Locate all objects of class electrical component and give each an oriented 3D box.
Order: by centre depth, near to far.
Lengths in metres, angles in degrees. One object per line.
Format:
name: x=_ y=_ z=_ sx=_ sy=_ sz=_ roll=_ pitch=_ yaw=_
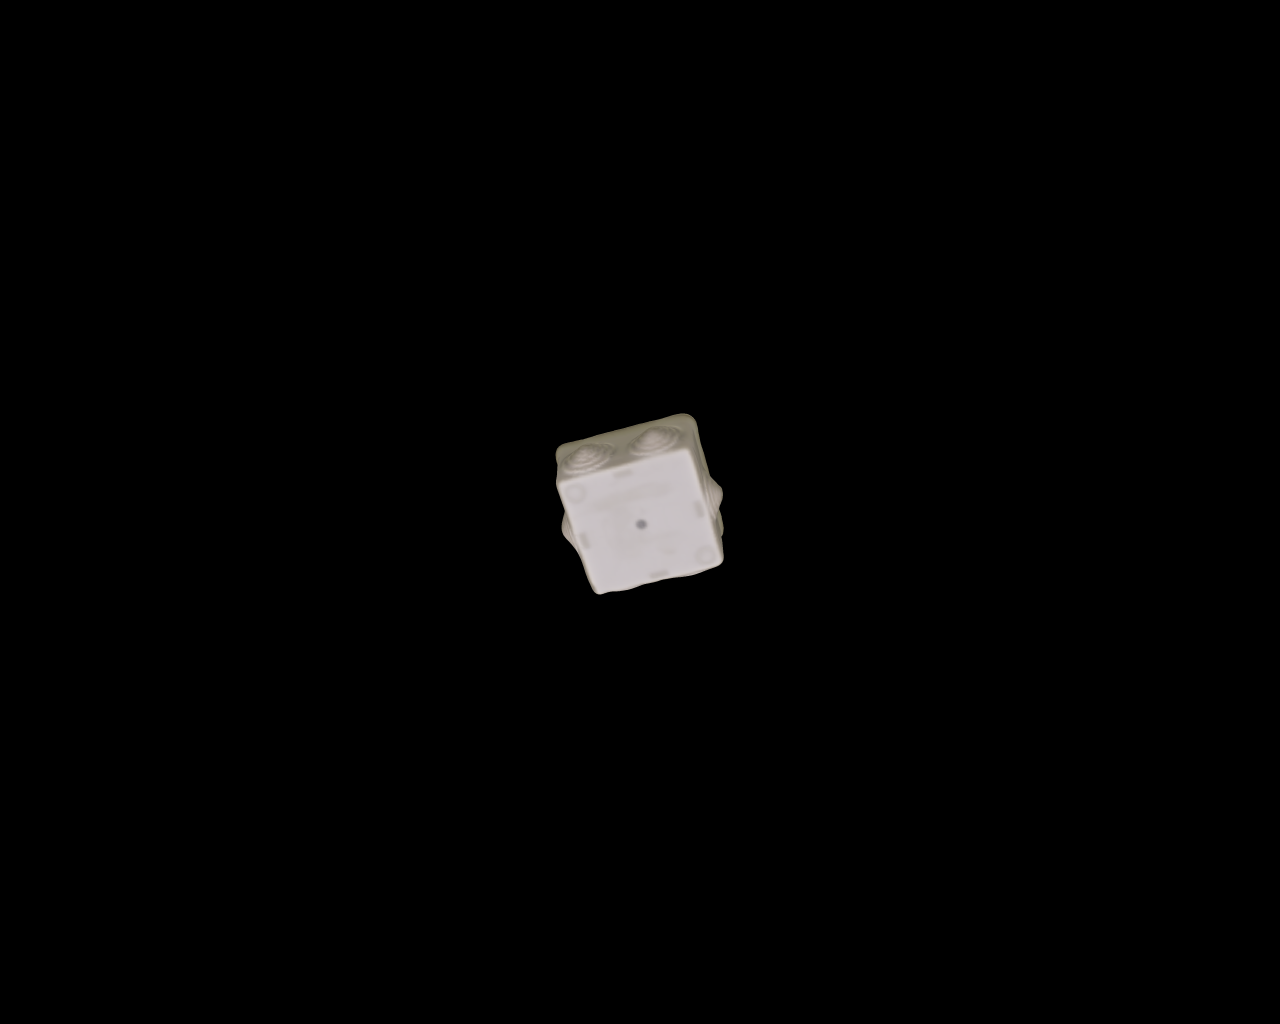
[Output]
electrical component: x=0.001 y=-0.003 z=0.650 sx=0.100 sy=0.099 sz=0.048 roll=-14 pitch=26 yaw=7
